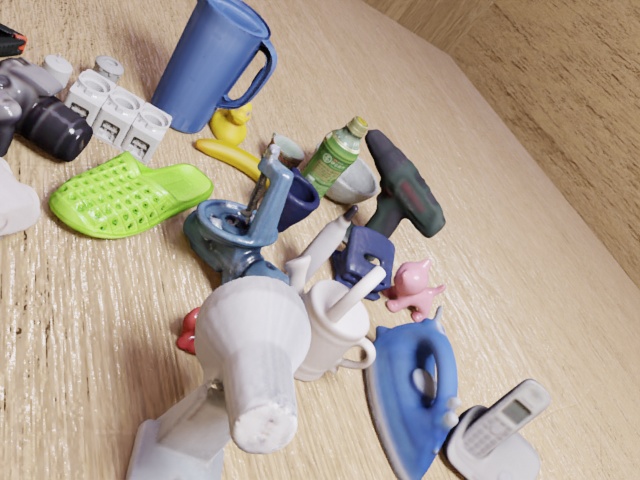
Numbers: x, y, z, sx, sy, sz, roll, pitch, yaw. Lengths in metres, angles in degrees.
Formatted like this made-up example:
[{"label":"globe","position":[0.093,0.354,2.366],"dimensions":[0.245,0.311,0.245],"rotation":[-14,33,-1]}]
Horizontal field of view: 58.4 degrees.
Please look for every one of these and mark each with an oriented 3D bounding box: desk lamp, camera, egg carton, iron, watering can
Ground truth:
[{"label":"desk lamp","position":[-0.092,0.166,0.566],"dimensions":[0.118,0.213,0.203],"rotation":[28,33,-22]},{"label":"camera","position":[-0.386,-0.168,0.772],"dimensions":[0.137,0.100,0.143],"rotation":[35,31,-10]},{"label":"egg carton","position":[-0.392,-0.039,0.629],"dimensions":[0.107,0.069,0.151],"rotation":[44,30,5]},{"label":"iron","position":[0.156,0.221,0.849],"dimensions":[0.119,0.141,0.258],"rotation":[27,33,-24]},{"label":"watering can","position":[0.014,0.098,0.791],"dimensions":[0.173,0.193,0.101],"rotation":[35,31,-10]}]

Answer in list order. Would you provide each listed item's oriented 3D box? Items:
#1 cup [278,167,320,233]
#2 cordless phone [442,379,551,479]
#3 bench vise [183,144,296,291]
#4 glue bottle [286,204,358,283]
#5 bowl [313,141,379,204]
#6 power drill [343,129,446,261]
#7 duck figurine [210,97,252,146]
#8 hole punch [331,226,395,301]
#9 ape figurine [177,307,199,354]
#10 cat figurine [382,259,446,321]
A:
[{"label":"cup","position":[-0.062,-0.069,1.018],"dimensions":[0.092,0.094,0.117],"rotation":[25,34,-26]},{"label":"cordless phone","position":[0.291,0.299,0.858],"dimensions":[0.147,0.184,0.094],"rotation":[39,30,-3]},{"label":"bench vise","position":[-0.080,-0.011,0.799],"dimensions":[0.207,0.219,0.122],"rotation":[44,30,5]},{"label":"glue bottle","position":[0.009,0.003,0.928],"dimensions":[0.037,0.173,0.078],"rotation":[37,30,-7]},{"label":"bowl","position":[0.042,-0.133,1.239],"dimensions":[0.168,0.074,0.167],"rotation":[29,33,-20]},{"label":"power drill","position":[0.121,-0.069,1.114],"dimensions":[0.229,0.208,0.076],"rotation":[44,30,4]},{"label":"duck figurine","position":[-0.167,-0.246,1.135],"dimensions":[0.078,0.086,0.104],"rotation":[25,34,-25]},{"label":"hole punch","position":[0.086,0.043,1.047],"dimensions":[0.109,0.091,0.101],"rotation":[24,34,-27]},{"label":"ape figurine","position":[-0.126,0.107,0.723],"dimensions":[0.077,0.092,0.076],"rotation":[49,31,13]},{"label":"cat figurine","position":[0.180,0.086,1.072],"dimensions":[0.128,0.117,0.067],"rotation":[22,35,-29]}]
